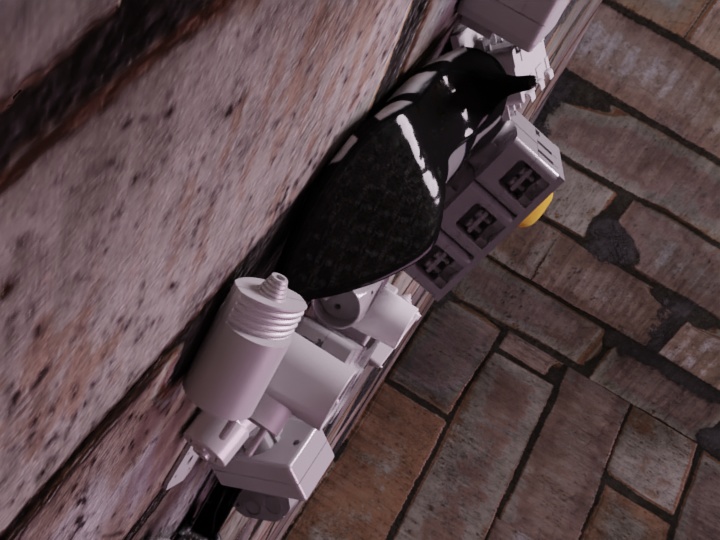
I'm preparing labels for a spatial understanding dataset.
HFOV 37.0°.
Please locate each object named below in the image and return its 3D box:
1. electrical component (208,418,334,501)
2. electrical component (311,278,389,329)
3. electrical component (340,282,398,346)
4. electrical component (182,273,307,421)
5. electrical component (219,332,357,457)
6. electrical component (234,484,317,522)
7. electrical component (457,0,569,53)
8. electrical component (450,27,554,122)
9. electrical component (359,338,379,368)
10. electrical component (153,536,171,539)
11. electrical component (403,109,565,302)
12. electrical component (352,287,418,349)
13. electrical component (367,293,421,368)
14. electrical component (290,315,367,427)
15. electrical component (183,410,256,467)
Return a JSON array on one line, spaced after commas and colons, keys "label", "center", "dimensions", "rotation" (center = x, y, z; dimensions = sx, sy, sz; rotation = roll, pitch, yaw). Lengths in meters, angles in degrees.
[{"label": "electrical component", "center": [-0.075, 0.125, 0.805], "dimensions": [0.047, 0.083, 0.075], "rotation": [-54, 134, -40]}, {"label": "electrical component", "center": [0.000, 0.000, 0.895], "dimensions": [0.079, 0.043, 0.077], "rotation": [-63, 173, 30]}, {"label": "electrical component", "center": [-0.005, 0.049, 1.073], "dimensions": [0.065, 0.047, 0.076], "rotation": [-54, 172, -38]}, {"label": "electrical component", "center": [-0.061, 0.037, 0.586], "dimensions": [0.081, 0.043, 0.043], "rotation": [-61, 174, 20]}, {"label": "electrical component", "center": [-0.055, 0.075, 0.656], "dimensions": [0.079, 0.077, 0.043], "rotation": [-57, 174, -13]}, {"label": "electrical component", "center": [-0.081, 0.181, 0.960], "dimensions": [0.051, 0.080, 0.080], "rotation": [-40, 161, -56]}, {"label": "electrical component", "center": [0.116, -0.199, 0.772], "dimensions": [0.061, 0.062, 0.096], "rotation": [-62, 173, 30]}, {"label": "electrical component", "center": [0.111, -0.160, 0.854], "dimensions": [0.121, 0.063, 0.078], "rotation": [-48, 127, -61]}, {"label": "electrical component", "center": [-0.002, 0.068, 1.178], "dimensions": [0.089, 0.050, 0.055], "rotation": [-59, 174, -2]}, {"label": "electrical component", "center": [-0.154, 0.246, 0.783], "dimensions": [0.095, 0.059, 0.053], "rotation": [-56, 173, -23]}, {"label": "electrical component", "center": [0.096, -0.059, 0.916], "dimensions": [0.150, 0.062, 0.089], "rotation": [-45, -168, 22]}, {"label": "electrical component", "center": [0.012, 0.034, 1.000], "dimensions": [0.043, 0.077, 0.079], "rotation": [-60, 175, 5]}, {"label": "electrical component", "center": [0.023, 0.060, 1.270], "dimensions": [0.096, 0.061, 0.062], "rotation": [-52, -174, -8]}, {"label": "electrical component", "center": [-0.041, 0.094, 0.941], "dimensions": [0.089, 0.062, 0.150], "rotation": [-59, 174, -2]}, {"label": "electrical component", "center": [-0.084, 0.095, 0.702], "dimensions": [0.065, 0.044, 0.044], "rotation": [-51, 171, -22]}]
